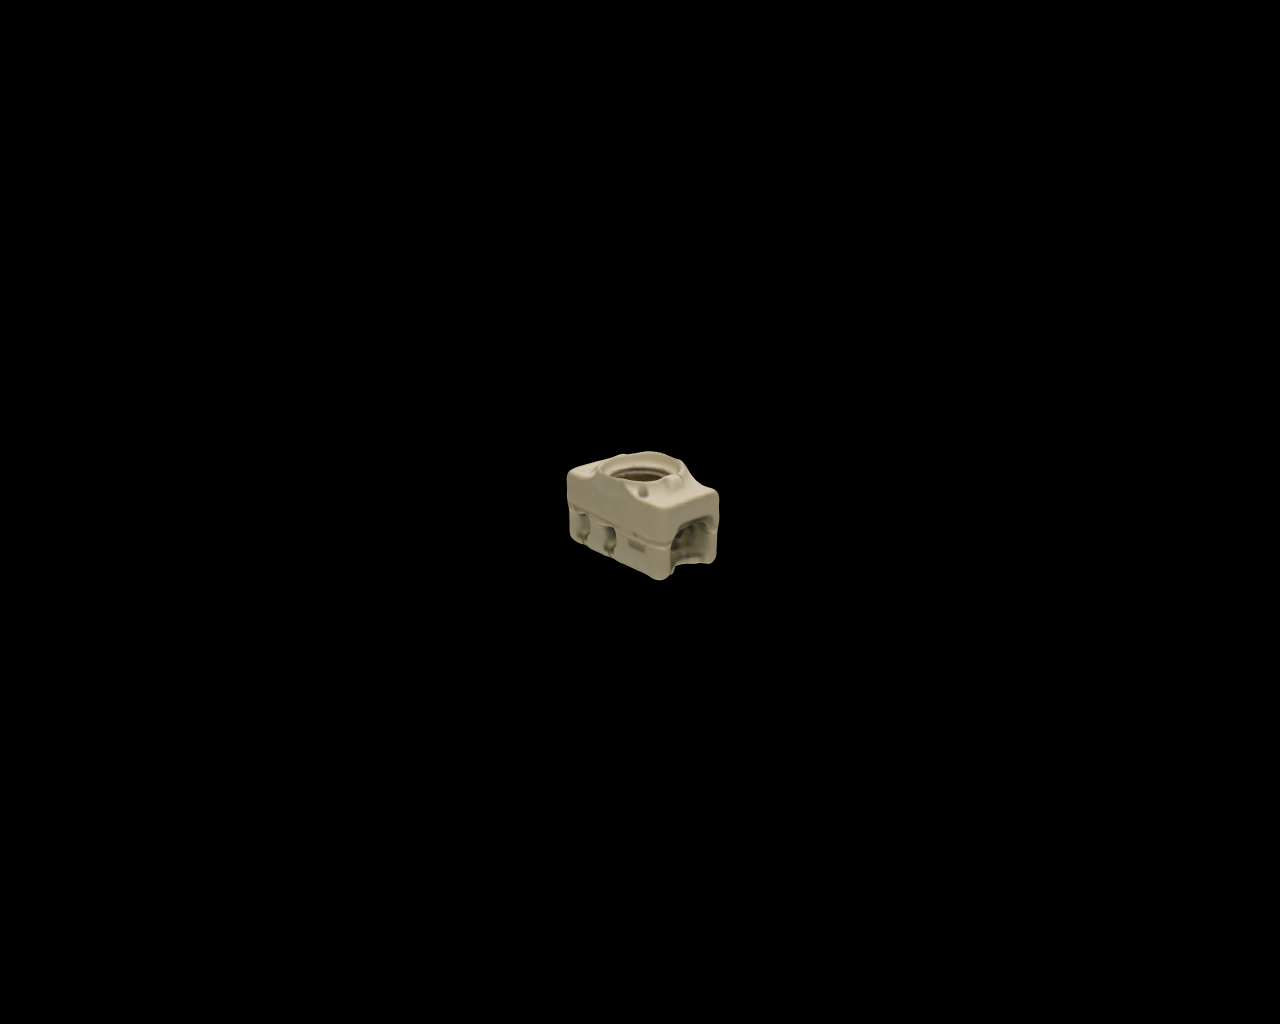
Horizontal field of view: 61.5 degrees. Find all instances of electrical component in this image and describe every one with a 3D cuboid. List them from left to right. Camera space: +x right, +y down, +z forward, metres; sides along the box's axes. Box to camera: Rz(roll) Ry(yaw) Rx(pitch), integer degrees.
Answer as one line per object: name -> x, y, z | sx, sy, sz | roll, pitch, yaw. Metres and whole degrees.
electrical component -> 0.001, -0.003, 0.650 | 0.050, 0.055, 0.089 | -17, 28, -37
